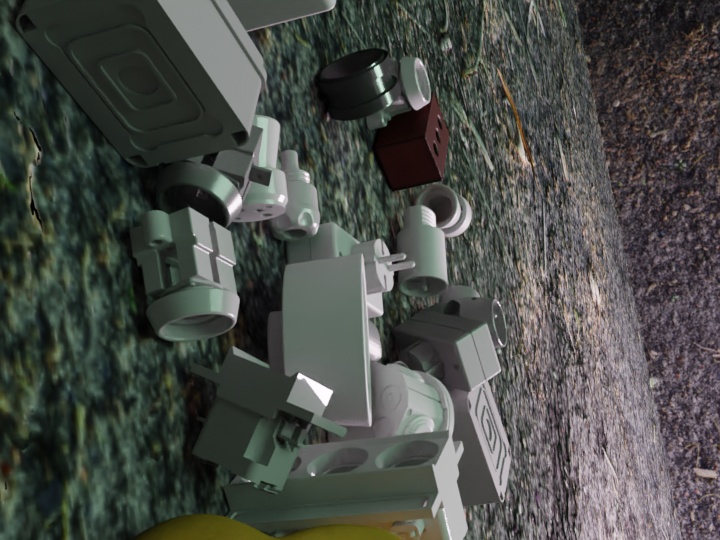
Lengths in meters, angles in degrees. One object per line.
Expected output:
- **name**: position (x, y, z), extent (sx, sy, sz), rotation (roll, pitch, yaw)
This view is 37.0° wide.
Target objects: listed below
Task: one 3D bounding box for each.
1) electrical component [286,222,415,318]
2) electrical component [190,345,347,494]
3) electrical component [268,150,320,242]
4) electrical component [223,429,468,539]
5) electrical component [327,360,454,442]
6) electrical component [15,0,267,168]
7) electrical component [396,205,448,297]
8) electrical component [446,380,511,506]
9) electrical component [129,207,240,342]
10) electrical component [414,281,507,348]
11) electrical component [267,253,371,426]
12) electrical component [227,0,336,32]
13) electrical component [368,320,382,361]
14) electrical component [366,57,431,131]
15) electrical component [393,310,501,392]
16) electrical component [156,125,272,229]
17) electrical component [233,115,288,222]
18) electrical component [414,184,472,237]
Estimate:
- **electrical component**: position (0.000, 0.000, 0.757), extent (0.083, 0.076, 0.047), rotation (36, 46, -61)
- **electrical component**: position (-0.054, 0.081, 0.573), extent (0.042, 0.081, 0.063), rotation (37, 74, -59)
- **electrical component**: position (-0.046, -0.052, 0.725), extent (0.035, 0.035, 0.061), rotation (40, 40, -59)
- **electrical component**: position (-0.006, 0.133, 0.601), extent (0.078, 0.121, 0.063), rotation (-46, 124, -66)
- **electrical component**: position (0.020, 0.104, 0.740), extent (0.051, 0.080, 0.080), rotation (28, 51, -42)
- **electrical component**: position (-0.105, -0.113, 0.538), extent (0.113, 0.078, 0.057), rotation (56, 32, -45)
- **electrical component**: position (0.055, -0.021, 0.963), extent (0.043, 0.043, 0.081), rotation (46, 37, -55)
- **electrical component**: position (0.086, 0.142, 0.934), extent (0.078, 0.057, 0.113), rotation (-64, 139, -58)
- **electrical component**: position (-0.089, 0.005, 0.562), extent (0.066, 0.048, 0.055), rotation (34, 40, -62)
- **electrical component**: position (0.090, 0.041, 0.974), extent (0.079, 0.077, 0.043), rotation (-82, 152, -43)
- **electrical component**: position (-0.026, 0.045, 0.672), extent (0.108, 0.060, 0.108), rotation (-3, 90, -88)
- **electrical component**: position (-0.066, -0.193, 0.643), extent (0.108, 0.109, 0.056), rotation (-82, 155, -43)
- **electrical component**: position (-0.004, 0.052, 0.767), extent (0.078, 0.040, 0.040), rotation (36, 46, -62)
- **electrical component**: position (0.030, -0.162, 0.960), extent (0.048, 0.055, 0.066), rotation (23, 57, -66)
- **electrical component**: position (0.057, 0.074, 0.887), extent (0.076, 0.083, 0.047), rotation (-29, 111, -29)
- **electrical component**: position (-0.084, -0.053, 0.596), extent (0.048, 0.066, 0.055), rotation (108, -2, -53)
- **electrical component**: position (-0.068, -0.061, 0.655), extent (0.045, 0.045, 0.055), rotation (21, 60, -66)
- **electrical component**: position (0.082, -0.058, 1.056), extent (0.055, 0.045, 0.045), rotation (21, 60, -67)
